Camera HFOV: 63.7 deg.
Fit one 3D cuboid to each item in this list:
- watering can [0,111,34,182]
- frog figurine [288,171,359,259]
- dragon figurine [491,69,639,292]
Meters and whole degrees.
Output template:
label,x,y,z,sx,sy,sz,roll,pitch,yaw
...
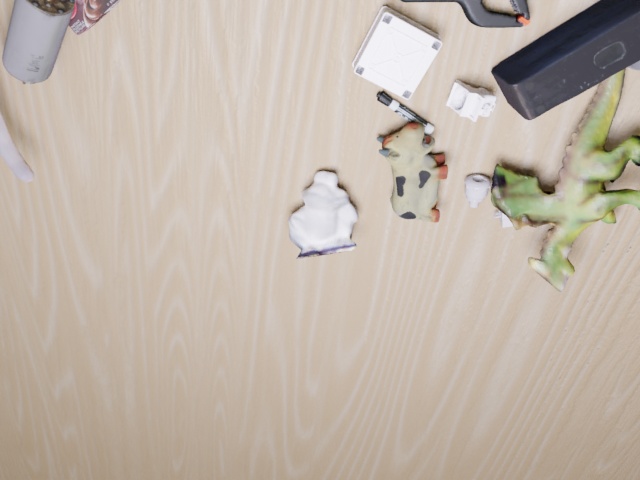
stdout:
label,x,y,z,sx,sy,sz,roll,pitch,yaw
watering can,-0.592,-0.264,0.852,0.348,0.106,0.220,35,121,2
frog figurine,0.003,-0.050,0.998,0.137,0.122,0.160,-9,86,18
dragon figurine,0.425,-0.107,0.908,0.242,0.123,0.406,-11,104,3
